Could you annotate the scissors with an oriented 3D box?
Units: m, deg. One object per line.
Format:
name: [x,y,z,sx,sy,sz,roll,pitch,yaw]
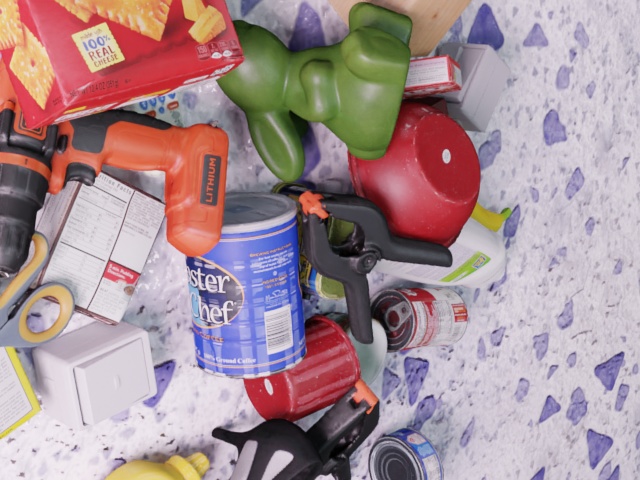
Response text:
scissors: [-0.243,0.087,0.767,0.096,0.016,0.201,48,60,-43]

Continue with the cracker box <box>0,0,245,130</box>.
cracker box: [-0.162,-0.203,0.758,0.163,0.072,0.214,-22,95,-41]

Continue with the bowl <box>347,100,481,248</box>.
bowl: [0.103,-0.069,1.017,0.161,0.055,0.162,17,63,-37]

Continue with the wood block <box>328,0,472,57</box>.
wood block: [0.107,-0.270,0.971,0.090,0.091,0.206,-12,150,-44]

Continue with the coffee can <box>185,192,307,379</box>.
coffee can: [-0.066,0.038,0.944,0.102,0.103,0.140,-21,115,-42]

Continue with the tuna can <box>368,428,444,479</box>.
tuna can: [0.094,0.254,1.179,0.033,0.086,0.086,-11,108,-43]

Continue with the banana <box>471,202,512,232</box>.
banana: [0.160,-0.054,1.210,0.197,0.037,0.069,44,51,-44]

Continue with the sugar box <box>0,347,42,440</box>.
sugar box: [-0.279,0.076,0.775,0.093,0.048,0.176,-36,121,-37]

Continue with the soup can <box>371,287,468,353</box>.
soup can: [0.106,0.086,1.163,0.102,0.069,0.068,1,100,-47]

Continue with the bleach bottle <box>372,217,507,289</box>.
bleach bottle: [0.130,0.012,1.163,0.250,0.103,0.068,23,38,-53]

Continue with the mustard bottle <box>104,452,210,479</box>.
mustard bottle: [-0.169,0.248,0.923,0.191,0.058,0.096,-36,124,-34]

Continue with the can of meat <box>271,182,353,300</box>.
can of meat: [-0.007,0.001,1.012,0.057,0.084,0.102,7,95,-47]

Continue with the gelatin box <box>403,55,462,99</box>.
gelatin box: [0.091,-0.158,1.053,0.073,0.089,0.030,-5,89,-74]

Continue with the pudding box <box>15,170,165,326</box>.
pudding box: [-0.183,0.003,0.861,0.089,0.039,0.113,30,76,-43]

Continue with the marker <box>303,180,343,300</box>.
marker: [0.000,0.001,1.065,0.020,0.020,0.121,14,90,-47]

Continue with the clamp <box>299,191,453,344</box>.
clamp: [0.047,0.008,0.959,0.120,0.039,0.171,-41,129,-8]

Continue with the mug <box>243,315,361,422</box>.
mug: [-0.025,0.136,1.034,0.081,0.093,0.117,-18,148,-37]

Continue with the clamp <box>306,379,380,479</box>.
clamp: [-0.003,0.215,1.041,0.164,0.036,0.210,-22,150,-38]

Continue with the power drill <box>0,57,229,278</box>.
power drill: [-0.162,-0.045,0.797,0.187,0.057,0.184,17,67,-33]

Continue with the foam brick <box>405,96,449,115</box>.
foam brick: [0.093,-0.113,1.110,0.078,0.051,0.053,-33,122,-36]
